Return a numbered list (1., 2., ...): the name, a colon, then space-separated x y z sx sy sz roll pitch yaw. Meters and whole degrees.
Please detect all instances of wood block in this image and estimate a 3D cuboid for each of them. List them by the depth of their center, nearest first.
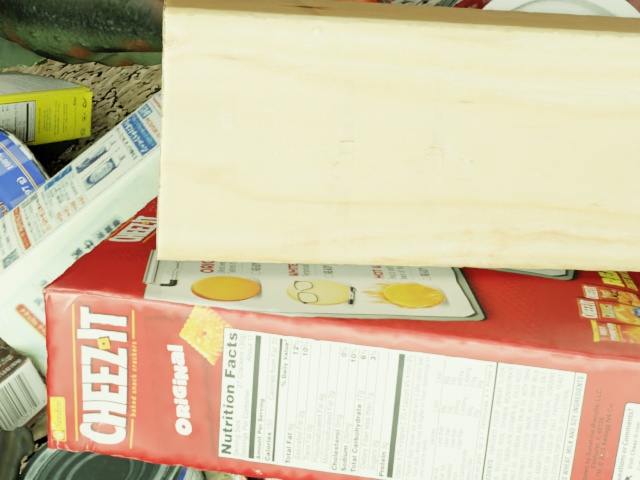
1. wood block: 0.042 -0.044 0.413 0.206 0.090 0.091 2 16 -8

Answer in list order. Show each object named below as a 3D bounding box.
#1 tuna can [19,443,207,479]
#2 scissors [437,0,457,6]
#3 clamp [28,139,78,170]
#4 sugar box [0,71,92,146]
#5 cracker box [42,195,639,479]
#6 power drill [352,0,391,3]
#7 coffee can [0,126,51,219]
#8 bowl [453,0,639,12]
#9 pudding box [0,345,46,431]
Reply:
1. tuna can: -0.096 0.117 0.487 0.086 0.034 0.086 -13 31 8
2. scissors: 0.018 -0.064 0.630 0.202 0.016 0.096 -40 26 53
3. clamp: -0.254 -0.071 0.867 0.120 0.039 0.171 -3 30 11
4. sugar box: -0.257 -0.091 0.770 0.093 0.048 0.175 14 20 27
5. cracker box: 0.020 0.036 0.428 0.214 0.072 0.164 6 16 7
6. power drill: -0.034 -0.106 0.726 0.188 0.057 0.184 -34 21 18
7. coffee can: -0.240 0.005 0.676 0.140 0.103 0.103 -36 35 -27
8. bowl: 0.161 -0.123 0.704 0.162 0.055 0.162 -7 31 4
9. pudding box: -0.213 0.099 0.572 0.090 0.039 0.113 14 44 43
